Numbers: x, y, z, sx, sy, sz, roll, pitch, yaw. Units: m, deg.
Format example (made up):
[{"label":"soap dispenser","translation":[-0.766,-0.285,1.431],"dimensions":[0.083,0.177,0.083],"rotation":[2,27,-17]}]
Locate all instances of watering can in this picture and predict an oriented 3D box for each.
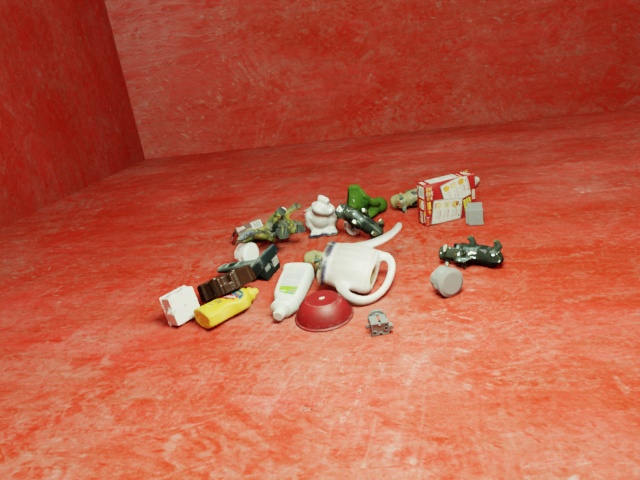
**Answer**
[{"label":"watering can","translation":[0.120,0.053,1.537],"dimensions":[0.225,0.101,0.356],"rotation":[11,44,15]}]

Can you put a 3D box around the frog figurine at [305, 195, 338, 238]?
[{"label":"frog figurine","translation":[0.006,-0.098,1.957],"dimensions":[0.137,0.157,0.124],"rotation":[1,20,24]}]

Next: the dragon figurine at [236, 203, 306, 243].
[{"label":"dragon figurine","translation":[-0.195,-0.024,1.906],"dimensions":[0.414,0.123,0.239],"rotation":[-18,-9,-43]}]
